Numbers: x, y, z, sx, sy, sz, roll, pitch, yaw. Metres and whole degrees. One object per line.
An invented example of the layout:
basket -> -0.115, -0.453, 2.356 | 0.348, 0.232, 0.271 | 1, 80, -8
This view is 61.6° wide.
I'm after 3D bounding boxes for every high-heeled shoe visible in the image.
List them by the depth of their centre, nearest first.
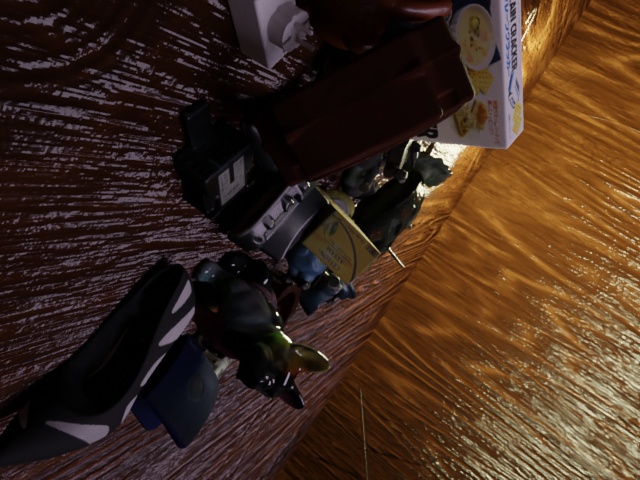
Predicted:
high-heeled shoe -> -0.227, 0.123, 0.571 | 0.249, 0.086, 0.145 | -39, 155, -55

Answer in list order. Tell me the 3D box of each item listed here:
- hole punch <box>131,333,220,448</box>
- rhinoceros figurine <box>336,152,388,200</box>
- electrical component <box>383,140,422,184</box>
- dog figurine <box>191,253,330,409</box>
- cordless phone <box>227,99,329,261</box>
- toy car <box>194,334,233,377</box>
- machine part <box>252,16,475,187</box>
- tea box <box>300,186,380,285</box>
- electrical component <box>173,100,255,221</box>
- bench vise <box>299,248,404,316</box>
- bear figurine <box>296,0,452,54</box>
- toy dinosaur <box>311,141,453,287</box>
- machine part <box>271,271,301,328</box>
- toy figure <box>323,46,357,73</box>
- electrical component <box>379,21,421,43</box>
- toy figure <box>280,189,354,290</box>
hole punch -> -0.190, 0.196, 0.715 | 0.116, 0.092, 0.142 | -42, 121, -31
rhinoceros figurine -> 0.075, -0.140, 0.921 | 0.112, 0.073, 0.190 | -57, 167, -38
electrical component -> 0.143, -0.144, 0.913 | 0.102, 0.045, 0.078 | -55, 166, -43
dog figurine -> -0.078, 0.125, 0.744 | 0.108, 0.219, 0.191 | -57, 163, 18
cordless phone -> -0.071, -0.070, 0.658 | 0.146, 0.089, 0.184 | -50, 152, -14
toy car -> -0.170, 0.175, 0.837 | 0.202, 0.074, 0.056 | -46, 165, -28
machine part -> 0.048, -0.136, 0.546 | 0.201, 0.087, 0.201 | -22, -168, 17
tea box -> 0.016, -0.013, 0.796 | 0.068, 0.098, 0.170 | -44, -163, 4
electrical component -> -0.107, -0.084, 0.549 | 0.075, 0.048, 0.119 | -46, 163, -30
bench vise -> 0.050, 0.062, 1.118 | 0.241, 0.129, 0.223 | -32, 166, -13
bear figurine -> 0.063, -0.269, 0.543 | 0.196, 0.120, 0.131 | -31, 148, -43
toy dinosaur -> 0.133, -0.063, 1.032 | 0.405, 0.131, 0.192 | -50, 172, -43
machine part -> -0.104, 0.138, 0.985 | 0.179, 0.056, 0.179 | -49, 163, -22
toy figure -> 0.026, -0.194, 0.684 | 0.058, 0.064, 0.154 | -8, 141, -14
electrical component -> 0.092, -0.232, 0.693 | 0.058, 0.115, 0.134 | -49, 164, -34
toy figure -> -0.005, -0.005, 0.934 | 0.089, 0.082, 0.180 | -113, -133, -78
